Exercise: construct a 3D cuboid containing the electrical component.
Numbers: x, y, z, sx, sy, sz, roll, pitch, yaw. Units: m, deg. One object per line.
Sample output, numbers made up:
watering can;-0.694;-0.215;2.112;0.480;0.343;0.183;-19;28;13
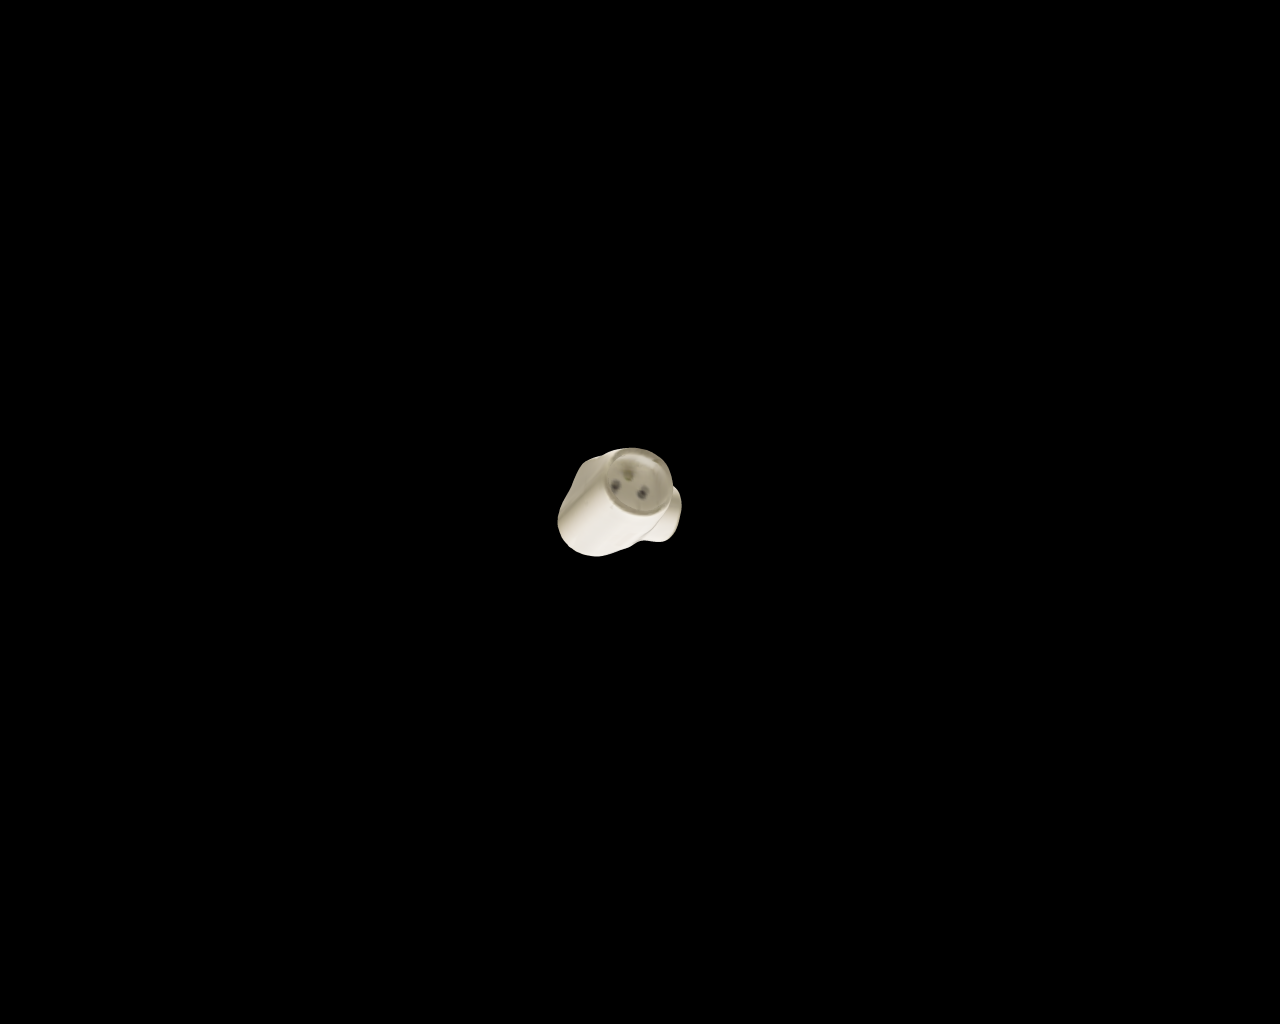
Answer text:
electrical component;0.001;-0.003;0.650;0.079;0.043;0.077;9;-24;-22
